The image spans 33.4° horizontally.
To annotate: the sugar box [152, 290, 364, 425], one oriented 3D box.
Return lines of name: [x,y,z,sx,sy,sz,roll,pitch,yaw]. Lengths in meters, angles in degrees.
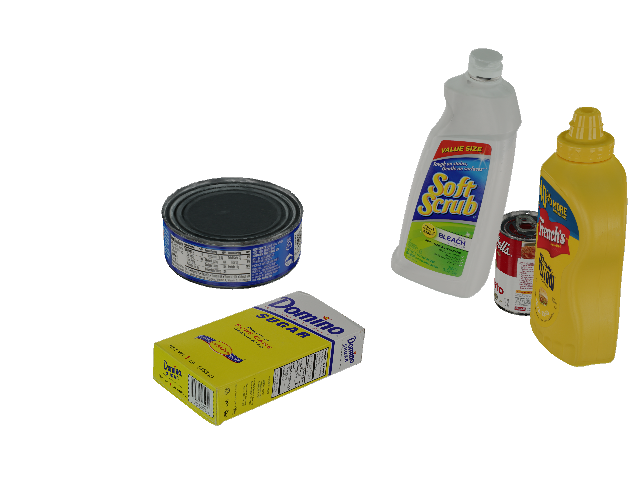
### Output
sugar box: [-0.053,0.101,0.966,0.175,0.048,0.093,-21,37,-39]

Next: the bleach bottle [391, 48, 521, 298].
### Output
bleach bottle: [0.133,-0.067,1.031,0.103,0.251,0.068,22,39,22]

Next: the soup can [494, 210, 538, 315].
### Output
soup can: [0.234,0.026,1.216,0.068,0.102,0.068,-2,30,1]

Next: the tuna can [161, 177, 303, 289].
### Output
tuna can: [-0.054,-0.005,0.654,0.086,0.034,0.086,1,29,-1]

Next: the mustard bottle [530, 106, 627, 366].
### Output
mustard bottle: [0.196,-0.007,0.807,0.058,0.192,0.096,-6,26,-7]
